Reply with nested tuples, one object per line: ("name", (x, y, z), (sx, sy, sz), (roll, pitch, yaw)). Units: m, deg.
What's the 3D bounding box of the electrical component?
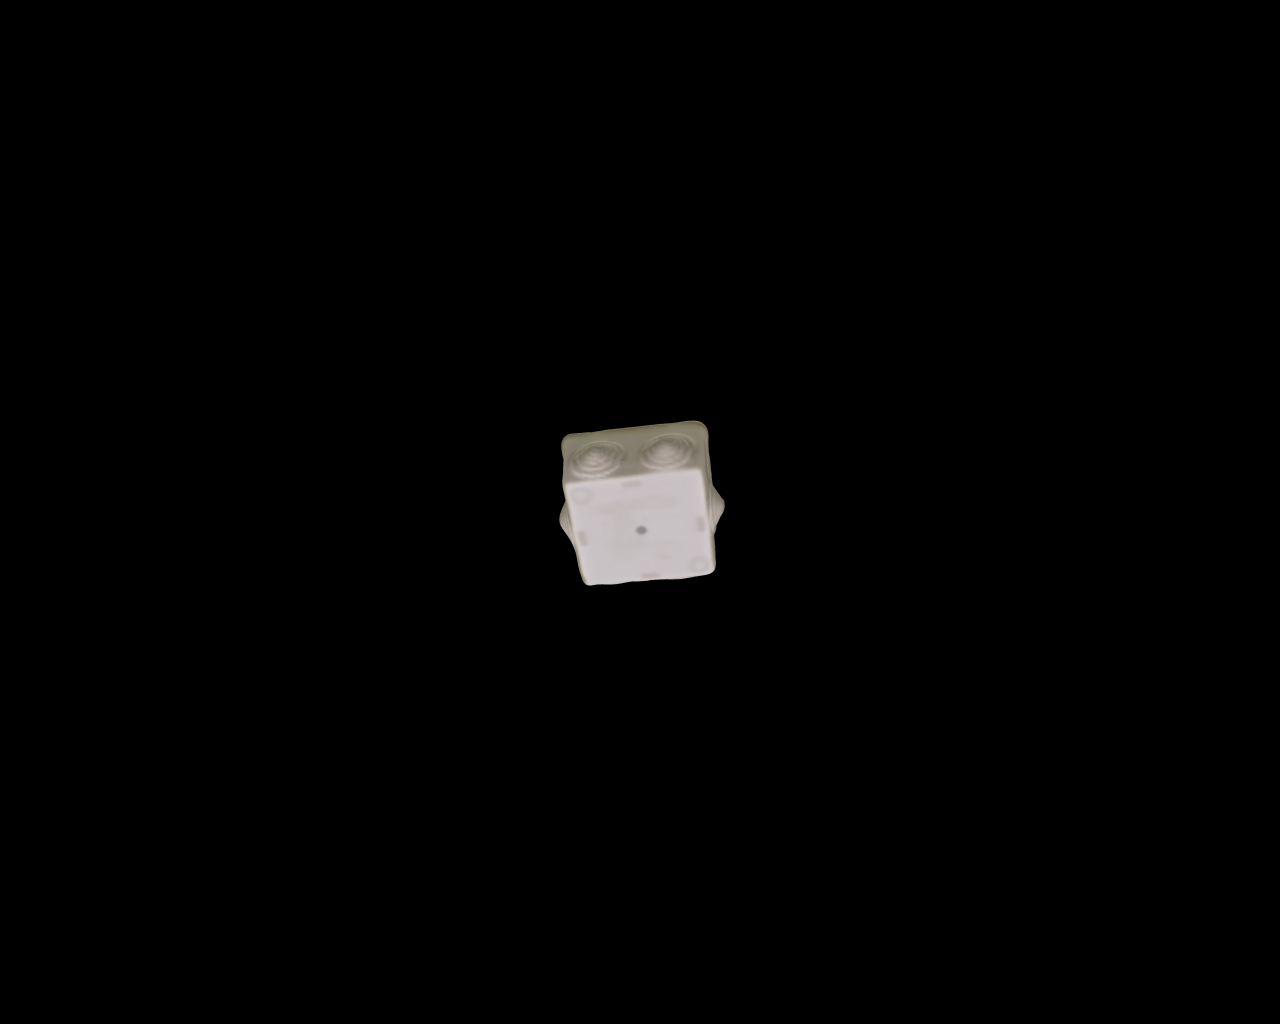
("electrical component", (0.001, -0.003, 0.650), (0.100, 0.099, 0.048), (-5, 37, 4))
